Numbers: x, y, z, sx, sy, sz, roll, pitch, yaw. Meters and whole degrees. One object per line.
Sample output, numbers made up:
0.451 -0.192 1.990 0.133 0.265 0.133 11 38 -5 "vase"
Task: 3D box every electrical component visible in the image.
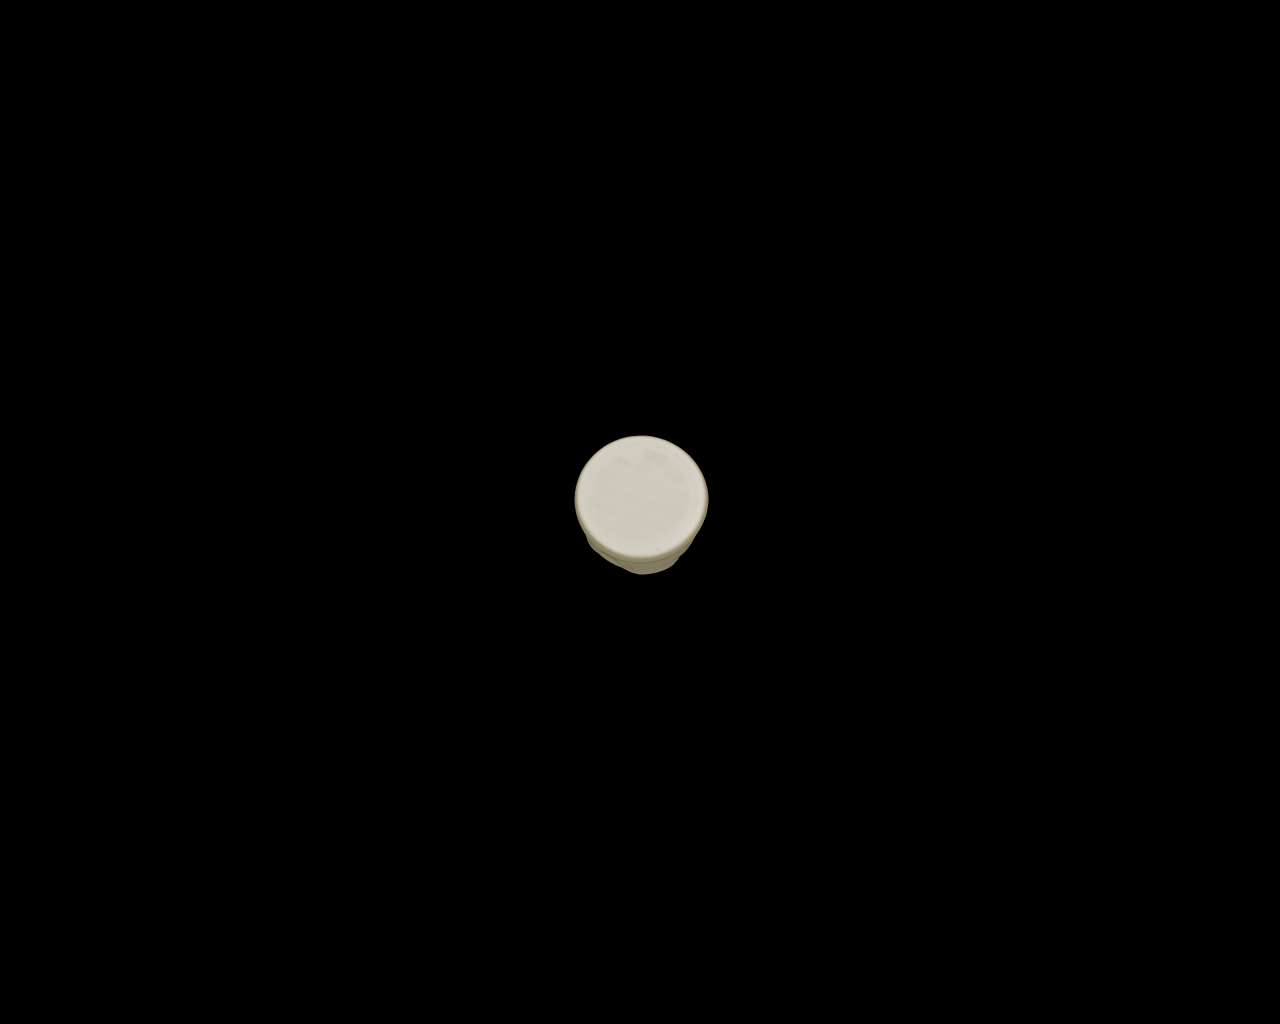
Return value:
0.001 -0.003 0.650 0.080 0.080 0.051 0 -18 0 "electrical component"
